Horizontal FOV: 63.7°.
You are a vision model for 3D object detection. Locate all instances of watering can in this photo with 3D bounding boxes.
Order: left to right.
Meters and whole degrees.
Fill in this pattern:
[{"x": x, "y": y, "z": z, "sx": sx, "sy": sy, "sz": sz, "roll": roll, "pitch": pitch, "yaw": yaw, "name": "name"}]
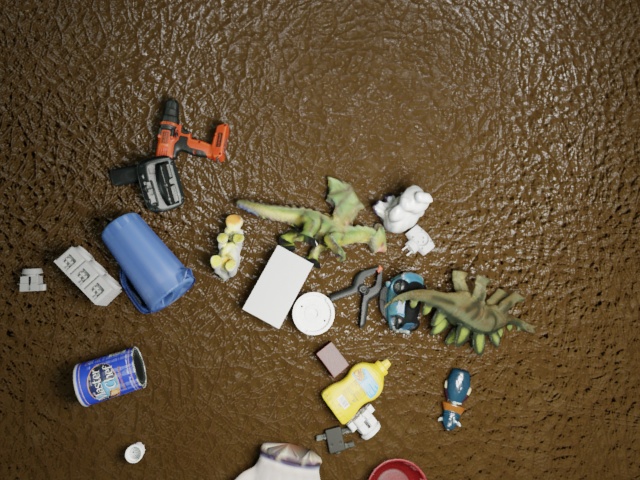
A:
[{"x": -0.049, "y": 0.616, "z": 1.229, "sx": 0.347, "sy": 0.103, "sz": 0.227, "roll": 14, "pitch": 77, "yaw": -2, "name": "watering can"}]

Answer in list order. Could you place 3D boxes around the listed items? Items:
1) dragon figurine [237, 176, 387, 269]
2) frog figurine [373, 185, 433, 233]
[{"x": 0.004, "y": -0.071, "z": 1.401, "sx": 0.410, "sy": 0.120, "sz": 0.247, "roll": 34, "pitch": 60, "yaw": 0, "name": "dragon figurine"}, {"x": 0.238, "y": -0.082, "z": 1.375, "sx": 0.138, "sy": 0.159, "sz": 0.123, "roll": -4, "pitch": 89, "yaw": -47, "name": "frog figurine"}]
